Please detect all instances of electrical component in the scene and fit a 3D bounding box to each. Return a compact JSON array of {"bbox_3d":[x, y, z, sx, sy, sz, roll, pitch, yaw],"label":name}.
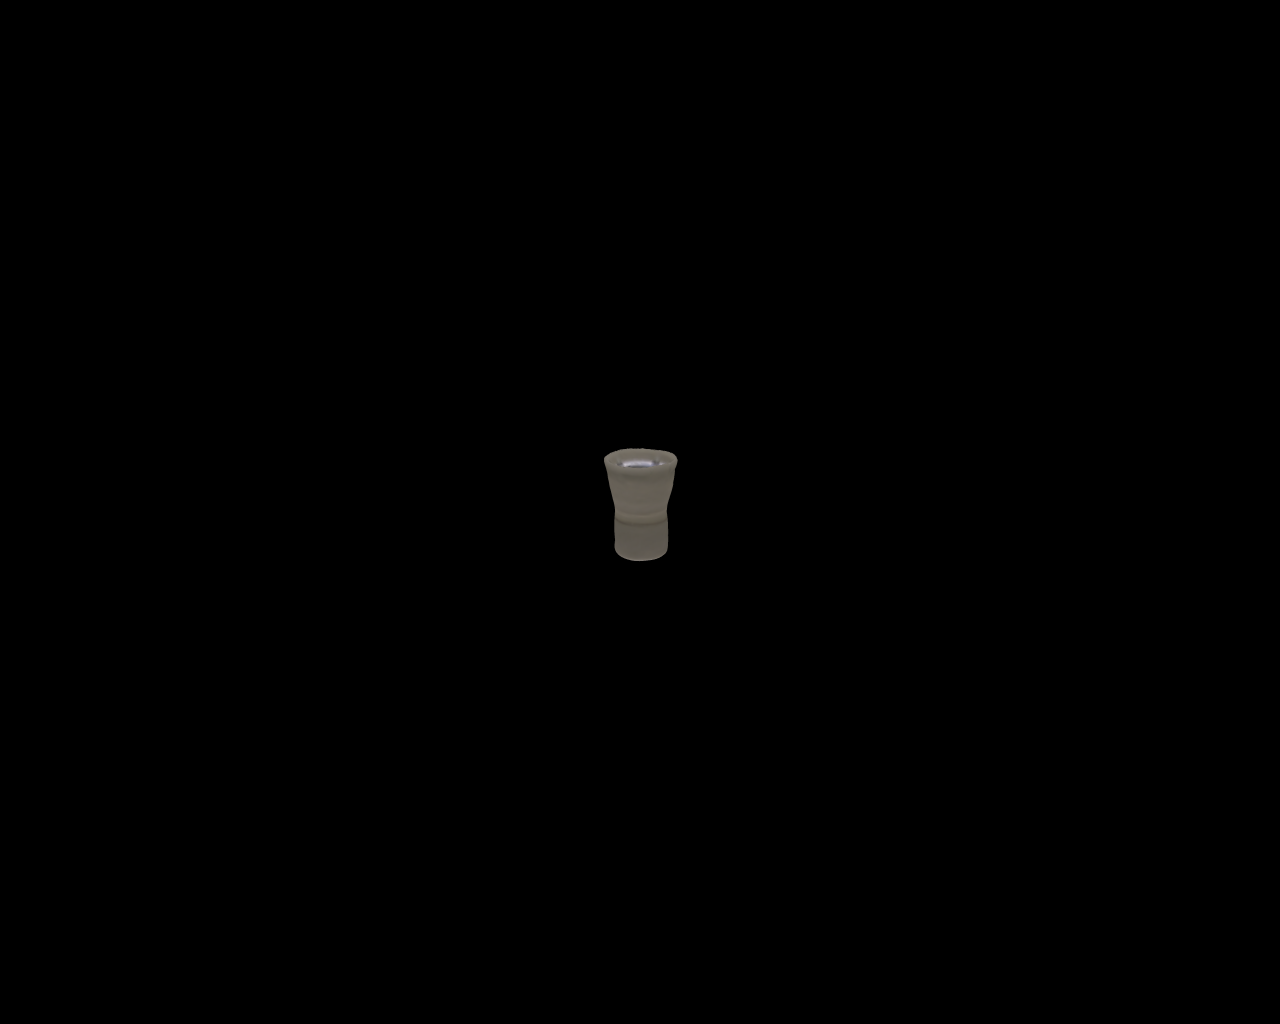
[{"bbox_3d":[0.001,-0.003,0.650,0.044,0.065,0.044,0,20,0],"label":"electrical component"}]
